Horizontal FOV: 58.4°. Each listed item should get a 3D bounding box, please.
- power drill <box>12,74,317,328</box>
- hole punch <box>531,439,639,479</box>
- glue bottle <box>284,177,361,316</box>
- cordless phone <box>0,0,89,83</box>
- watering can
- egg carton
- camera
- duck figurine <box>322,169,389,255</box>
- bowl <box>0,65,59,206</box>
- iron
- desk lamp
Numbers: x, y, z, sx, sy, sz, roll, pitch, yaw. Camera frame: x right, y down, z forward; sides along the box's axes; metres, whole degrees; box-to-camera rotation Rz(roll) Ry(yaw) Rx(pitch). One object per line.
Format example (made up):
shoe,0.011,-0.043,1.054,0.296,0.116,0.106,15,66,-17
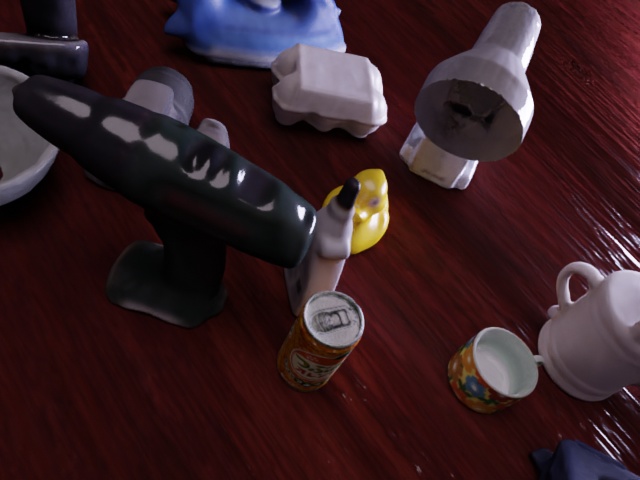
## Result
power drill,-0.126,-0.015,0.470,0.230,0.208,0.075,19,52,-6
hole punch,0.249,0.234,0.505,0.108,0.091,0.101,30,52,2
glue bottle,0.005,0.002,0.527,0.037,0.173,0.078,1,56,-18
cordless phone,-0.309,-0.226,0.566,0.148,0.185,0.094,-5,58,-22
watering can,0.321,0.085,0.568,0.173,0.194,0.101,28,52,1
egg carton,0.011,-0.188,0.727,0.150,0.069,0.107,6,55,-16
camera,-0.159,-0.120,0.600,0.143,0.100,0.137,14,53,-10
duck figurine,0.048,-0.044,0.630,0.077,0.086,0.105,32,52,4
bowl,-0.326,-0.085,0.533,0.168,0.074,0.167,10,54,-13
iron,-0.068,-0.313,0.740,0.259,0.141,0.118,-1,57,-20
desk lamp,0.175,-0.159,0.674,0.118,0.213,0.203,28,52,2
